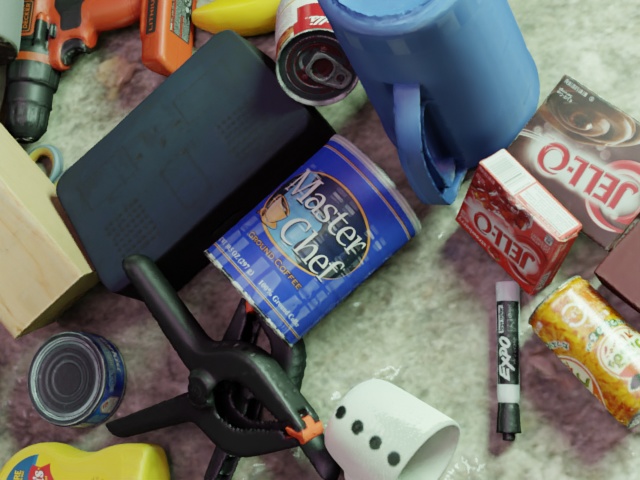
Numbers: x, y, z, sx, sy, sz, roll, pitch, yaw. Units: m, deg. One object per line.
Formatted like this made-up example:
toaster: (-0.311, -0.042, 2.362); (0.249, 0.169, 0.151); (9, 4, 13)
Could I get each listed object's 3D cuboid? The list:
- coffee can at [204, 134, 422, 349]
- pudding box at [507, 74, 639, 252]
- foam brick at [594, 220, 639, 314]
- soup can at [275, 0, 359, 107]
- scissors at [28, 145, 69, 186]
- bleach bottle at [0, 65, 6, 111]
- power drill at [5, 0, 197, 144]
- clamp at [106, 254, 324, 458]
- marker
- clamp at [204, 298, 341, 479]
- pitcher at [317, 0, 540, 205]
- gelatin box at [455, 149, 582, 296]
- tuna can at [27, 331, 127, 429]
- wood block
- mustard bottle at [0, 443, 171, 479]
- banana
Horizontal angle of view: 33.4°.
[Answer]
coffee can: (-0.005, 0.001, 0.835); (0.140, 0.102, 0.103); (-42, 67, -5)
pudding box: (0.205, -0.057, 0.809); (0.114, 0.039, 0.090); (41, 98, 25)
foam brick: (0.245, 0.015, 0.771); (0.051, 0.053, 0.078); (44, 98, 24)
soup can: (-0.002, -0.164, 0.877); (0.069, 0.068, 0.102); (-25, 33, 16)
scissors: (-0.293, -0.011, 1.021); (0.202, 0.016, 0.096); (-42, 66, 10)
bleach bottle: (-0.343, -0.206, 1.056); (0.103, 0.068, 0.251); (10, 81, 22)
power drill: (-0.211, -0.182, 0.998); (0.188, 0.057, 0.184); (0, 79, 23)
clamp: (-0.093, 0.123, 0.853); (0.210, 0.036, 0.165); (27, 115, 27)
marker: (0.144, 0.092, 0.816); (0.020, 0.020, 0.121); (-3, 78, 22)
clamp: (-0.054, 0.130, 0.882); (0.120, 0.039, 0.171); (-19, 67, 14)
pitcher: (0.078, -0.137, 0.765); (0.145, 0.242, 0.149); (-39, 68, 5)
gelatin box: (0.148, -0.012, 0.805); (0.030, 0.073, 0.089); (-29, 64, -27)
tuna can: (-0.218, 0.125, 0.953); (0.086, 0.033, 0.086); (-4, 78, 22)
wood block: (-0.289, -0.024, 0.946); (0.090, 0.090, 0.206); (-41, 88, 11)
mustard bottle: (-0.224, 0.224, 0.923); (0.192, 0.058, 0.096); (-4, 83, 22)
banana: (-0.024, -0.221, 0.942); (0.198, 0.037, 0.069); (-26, 47, 14)
